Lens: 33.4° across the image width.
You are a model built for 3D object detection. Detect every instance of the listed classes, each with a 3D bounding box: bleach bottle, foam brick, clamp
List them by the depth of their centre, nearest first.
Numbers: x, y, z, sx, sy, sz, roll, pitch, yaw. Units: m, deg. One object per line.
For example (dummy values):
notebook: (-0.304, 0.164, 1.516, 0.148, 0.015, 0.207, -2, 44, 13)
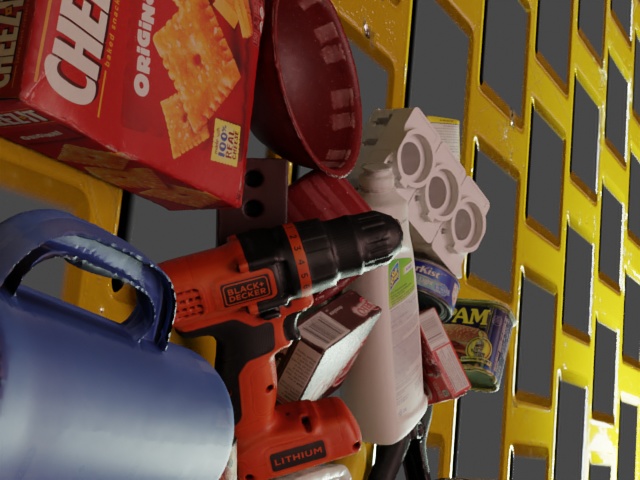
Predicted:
foam brick: (-0.051, -0.022, 0.795, 0.051, 0.053, 0.078, 172, -83, -83)
bleach bottle: (0.056, 0.053, 0.969, 0.102, 0.068, 0.251, -35, 127, -60)
clamp: (0.092, 0.203, 1.097, 0.120, 0.039, 0.171, 46, 51, -51)

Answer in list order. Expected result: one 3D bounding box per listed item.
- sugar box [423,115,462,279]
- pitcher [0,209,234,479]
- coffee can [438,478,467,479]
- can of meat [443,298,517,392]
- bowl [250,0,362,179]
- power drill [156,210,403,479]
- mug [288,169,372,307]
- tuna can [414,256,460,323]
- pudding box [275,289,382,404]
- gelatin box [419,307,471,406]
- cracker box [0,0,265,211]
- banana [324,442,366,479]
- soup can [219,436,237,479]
sugar box: (0.115, -0.043, 1.138, 0.093, 0.048, 0.176, -6, 98, -60)
pitcher: (-0.139, 0.084, 0.563, 0.242, 0.149, 0.145, 29, 53, -62)
coffee can: (0.139, 0.337, 1.119, 0.140, 0.103, 0.103, -64, 143, -40)
can of meat: (0.152, 0.112, 1.148, 0.057, 0.102, 0.084, 54, 46, -49)
bowl: (-0.022, -0.122, 0.820, 0.161, 0.055, 0.162, -11, 90, -67)
power drill: (-0.020, 0.076, 0.772, 0.057, 0.184, 0.187, -117, -165, -63)
mug: (-0.006, 0.001, 0.858, 0.081, 0.117, 0.093, 51, -2, 9)
tuna can: (0.093, 0.051, 1.051, 0.086, 0.086, 0.033, 52, 48, -49)
pudding box: (-0.001, 0.098, 0.883, 0.113, 0.039, 0.090, -24, 144, -58)
gelatin box: (0.100, 0.117, 1.046, 0.030, 0.073, 0.089, -23, 87, -33)
cracker box: (-0.120, -0.123, 0.666, 0.213, 0.072, 0.164, 27, 65, -58)
banana: (0.015, 0.256, 0.956, 0.069, 0.037, 0.197, 53, 45, -48)
soup can: (-0.088, 0.187, 0.729, 0.068, 0.069, 0.102, -12, 101, -61)
